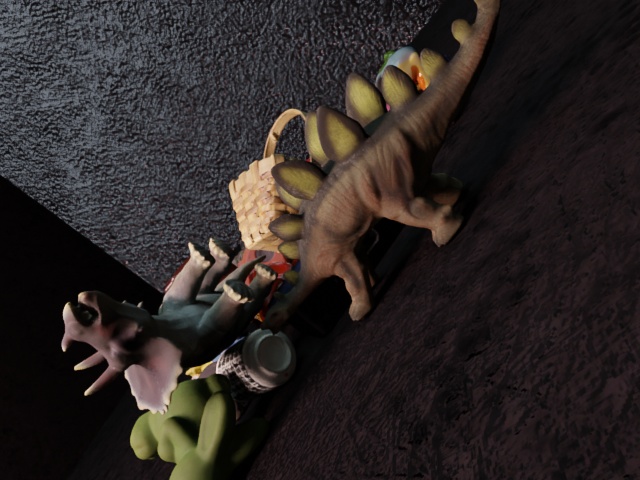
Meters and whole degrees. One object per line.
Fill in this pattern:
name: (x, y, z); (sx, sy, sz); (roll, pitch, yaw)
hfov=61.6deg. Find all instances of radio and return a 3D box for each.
radio: (0.027, 0.025, 0.771); (0.229, 0.073, 0.131); (-55, 11, -13)

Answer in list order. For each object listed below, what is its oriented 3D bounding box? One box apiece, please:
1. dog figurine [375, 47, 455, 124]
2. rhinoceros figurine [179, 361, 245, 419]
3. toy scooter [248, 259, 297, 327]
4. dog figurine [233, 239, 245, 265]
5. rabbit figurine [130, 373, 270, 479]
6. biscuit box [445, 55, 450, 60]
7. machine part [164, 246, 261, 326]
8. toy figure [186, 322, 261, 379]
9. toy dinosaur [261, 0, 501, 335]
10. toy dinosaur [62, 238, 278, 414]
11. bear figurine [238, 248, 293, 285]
dog figurine: (0.111, -0.199, 0.925); (0.219, 0.191, 0.108); (-33, 21, 14)
rhinoceros figurine: (-0.192, 0.254, 0.816); (0.190, 0.112, 0.073); (-39, 15, 19)
toy scooter: (-0.079, 0.085, 0.916); (0.135, 0.075, 0.184); (-8, 25, 23)
dog figurine: (-0.207, 0.062, 1.279); (0.121, 0.172, 0.190); (-110, 30, -68)
rabbit figurine: (-0.135, 0.255, 0.644); (0.159, 0.121, 0.170); (-43, 29, 10)
biscuit box: (0.241, -0.341, 1.149); (0.059, 0.063, 0.203); (-49, 10, 6)
machine part: (-0.197, 0.111, 1.078); (0.087, 0.201, 0.201); (-48, 10, 10)
toy figure: (-0.154, 0.202, 0.920); (0.180, 0.082, 0.089); (-54, -12, 32)
toy dinosaur: (0.065, -0.072, 0.589); (0.471, 0.198, 0.105); (-50, 13, 16)
toy dinosaur: (-0.157, 0.105, 0.711); (0.192, 0.131, 0.404); (-53, -10, 5)
bear figurine: (-0.096, 0.073, 1.086); (0.195, 0.120, 0.132); (82, 177, -69)
